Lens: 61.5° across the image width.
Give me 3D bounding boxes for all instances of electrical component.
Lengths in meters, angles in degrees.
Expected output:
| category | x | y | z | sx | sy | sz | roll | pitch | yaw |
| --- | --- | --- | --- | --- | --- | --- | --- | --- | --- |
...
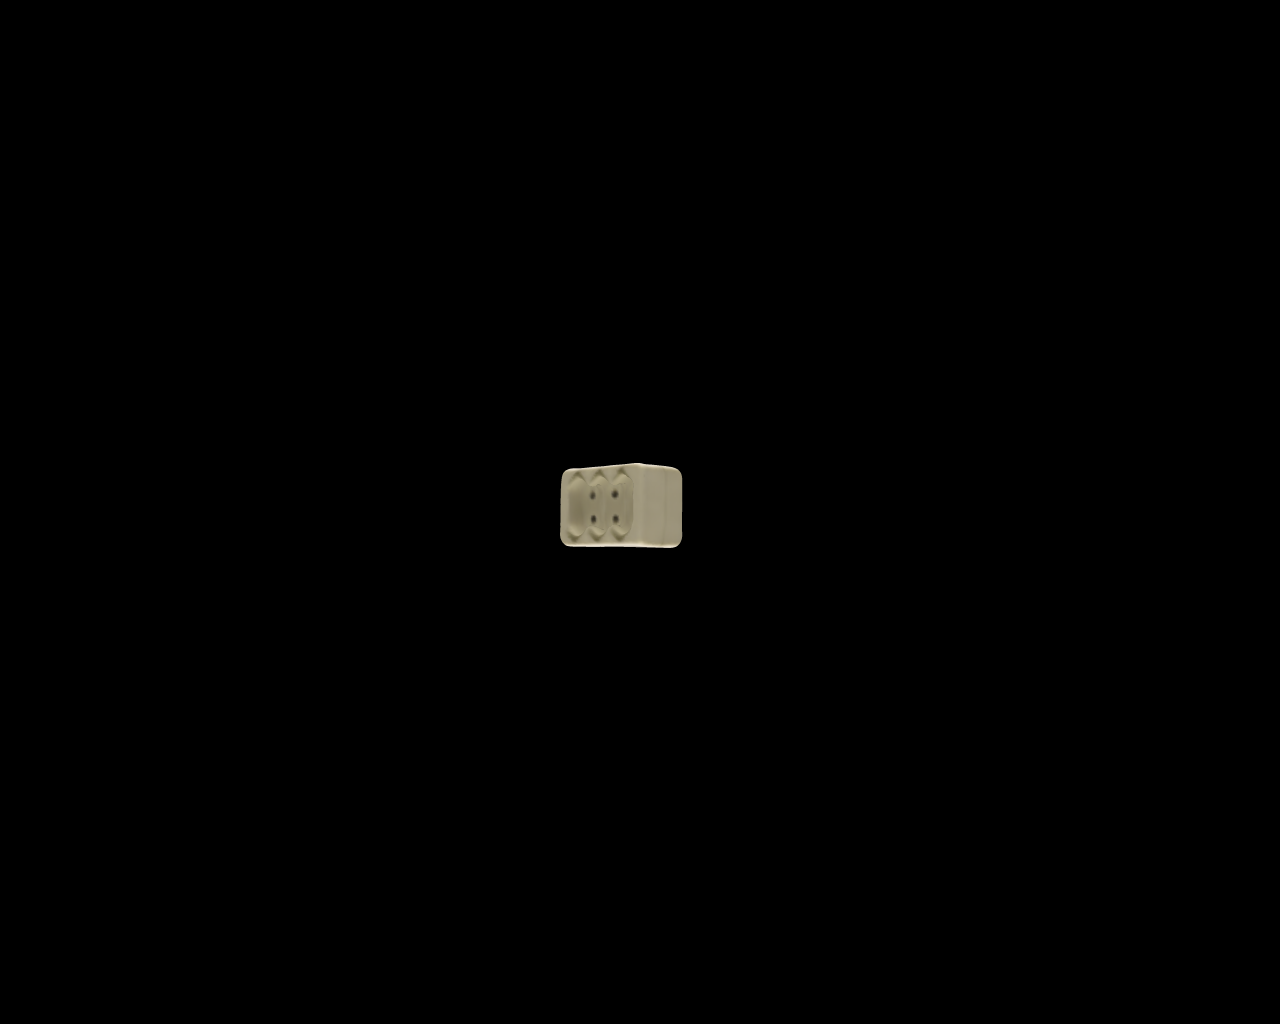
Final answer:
| category | x | y | z | sx | sy | sz | roll | pitch | yaw |
| --- | --- | --- | --- | --- | --- | --- | --- | --- | --- |
| electrical component | 0.001 | -0.003 | 0.650 | 0.065 | 0.047 | 0.077 | -2 | -3 | 40 |
